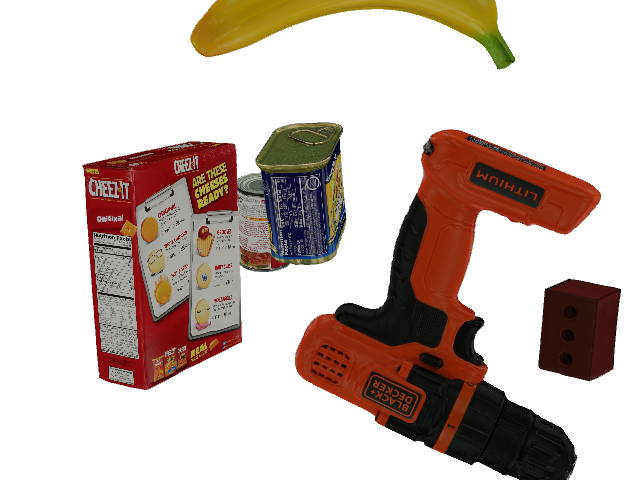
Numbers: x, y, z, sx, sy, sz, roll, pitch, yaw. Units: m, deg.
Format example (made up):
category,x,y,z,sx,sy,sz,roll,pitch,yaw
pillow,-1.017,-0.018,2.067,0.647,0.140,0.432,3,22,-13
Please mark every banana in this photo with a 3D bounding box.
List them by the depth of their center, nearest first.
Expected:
category,x,y,z,sx,sy,sz,roll,pitch,yaw
banana,0.023,-0.139,0.620,0.197,0.069,0.037,-1,-15,-14

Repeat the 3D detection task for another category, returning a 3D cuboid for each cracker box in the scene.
category,x,y,z,sx,sy,sz,roll,pitch,yaw
cracker box,-0.152,0.019,1.053,0.072,0.214,0.163,6,15,30

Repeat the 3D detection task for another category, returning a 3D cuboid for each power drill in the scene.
category,x,y,z,sx,sy,sz,roll,pitch,yaw
power drill,0.096,0.041,0.645,0.184,0.188,0.057,24,12,7

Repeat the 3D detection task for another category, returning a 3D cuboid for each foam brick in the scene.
category,x,y,z,sx,sy,sz,roll,pitch,yaw
foam brick,0.232,0.080,0.958,0.053,0.078,0.051,12,17,37

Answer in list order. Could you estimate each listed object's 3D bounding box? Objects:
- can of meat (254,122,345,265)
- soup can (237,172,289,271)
category,x,y,z,sx,sy,sz,roll,pitch,yaw
can of meat,-0.012,-0.038,0.843,0.057,0.084,0.102,-1,24,11
soup can,-0.067,-0.023,1.273,0.068,0.102,0.068,0,27,0
